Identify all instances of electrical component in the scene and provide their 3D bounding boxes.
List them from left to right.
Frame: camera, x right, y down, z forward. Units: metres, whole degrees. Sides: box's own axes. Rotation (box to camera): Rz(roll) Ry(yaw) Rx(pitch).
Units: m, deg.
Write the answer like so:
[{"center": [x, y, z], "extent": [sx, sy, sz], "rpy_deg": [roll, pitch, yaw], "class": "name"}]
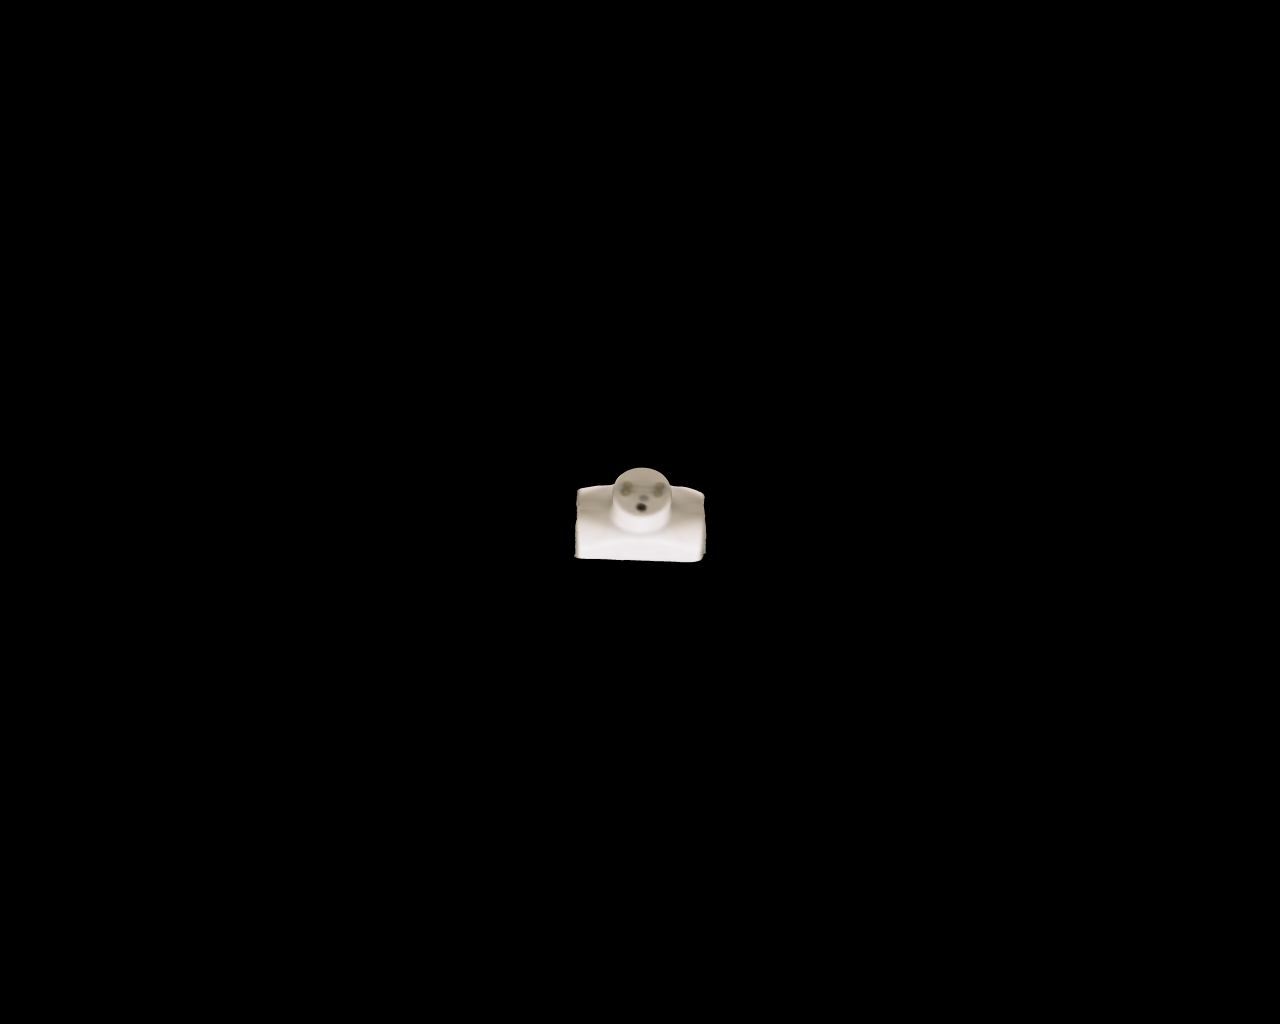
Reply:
[{"center": [0.001, -0.003, 0.650], "extent": [0.077, 0.044, 0.079], "rpy_deg": [2, -35, -2], "class": "electrical component"}]
